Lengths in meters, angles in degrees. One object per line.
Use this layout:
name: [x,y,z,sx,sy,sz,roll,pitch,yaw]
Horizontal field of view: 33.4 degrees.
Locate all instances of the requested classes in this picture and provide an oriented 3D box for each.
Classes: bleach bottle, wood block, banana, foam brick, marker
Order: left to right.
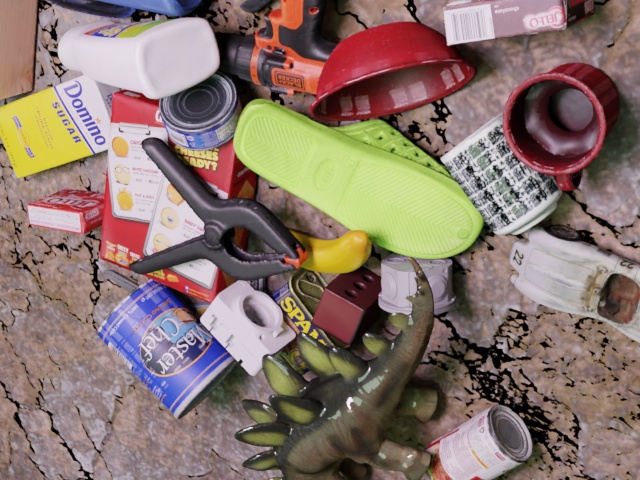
wood block: [-0.395,-0.277,1.252,0.090,0.090,0.206,24,120,21]
bleach bottle: [-0.218,-0.202,1.149,0.251,0.102,0.068,14,125,48]
marker: [-0.074,0.072,1.257,0.020,0.020,0.121,13,116,25]
banana: [0.003,0.010,1.142,0.069,0.037,0.198,35,164,-32]
foam brick: [0.035,0.069,1.157,0.053,0.078,0.051,29,121,14]

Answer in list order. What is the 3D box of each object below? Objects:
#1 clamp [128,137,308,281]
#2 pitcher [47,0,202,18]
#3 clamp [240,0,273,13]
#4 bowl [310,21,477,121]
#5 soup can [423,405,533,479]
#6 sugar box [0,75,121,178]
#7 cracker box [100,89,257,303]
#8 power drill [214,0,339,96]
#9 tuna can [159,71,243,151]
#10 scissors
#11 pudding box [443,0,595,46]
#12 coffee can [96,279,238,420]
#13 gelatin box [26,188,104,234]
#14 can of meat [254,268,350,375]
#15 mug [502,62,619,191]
clamp: [-0.116,-0.002,1.156,0.210,0.036,0.165,24,120,11]
pitcher: [-0.235,-0.309,1.137,0.243,0.149,0.145,18,102,19]
clamp: [-0.025,-0.296,1.060,0.172,0.039,0.120,-6,125,29]
bowl: [0.063,-0.163,1.006,0.162,0.161,0.055,-19,80,34]
soup can: [0.170,0.229,1.153,0.102,0.068,0.068,-39,88,35]
sugar box: [-0.310,-0.140,1.288,0.177,0.048,0.093,-13,103,34]
cracker box: [-0.161,-0.054,1.223,0.164,0.072,0.214,20,118,20]
power drill: [-0.049,-0.232,1.062,0.185,0.057,0.187,14,139,20]
tuna can: [-0.125,-0.138,1.122,0.086,0.086,0.034,22,155,20]
scissors: [-0.178,0.077,1.321,0.202,0.016,0.096,43,123,8]
pudding box: [0.178,-0.204,0.954,0.114,0.089,0.039,0,107,31]
coffee can: [-0.180,0.128,1.269,0.140,0.102,0.103,44,125,7]
gelatin box: [-0.301,-0.037,1.309,0.089,0.073,0.030,8,113,27]
can of meat: [-0.019,0.095,1.213,0.084,0.057,0.102,-38,88,38]
mug: [0.225,-0.103,0.974,0.093,0.081,0.117,-3,108,31]
